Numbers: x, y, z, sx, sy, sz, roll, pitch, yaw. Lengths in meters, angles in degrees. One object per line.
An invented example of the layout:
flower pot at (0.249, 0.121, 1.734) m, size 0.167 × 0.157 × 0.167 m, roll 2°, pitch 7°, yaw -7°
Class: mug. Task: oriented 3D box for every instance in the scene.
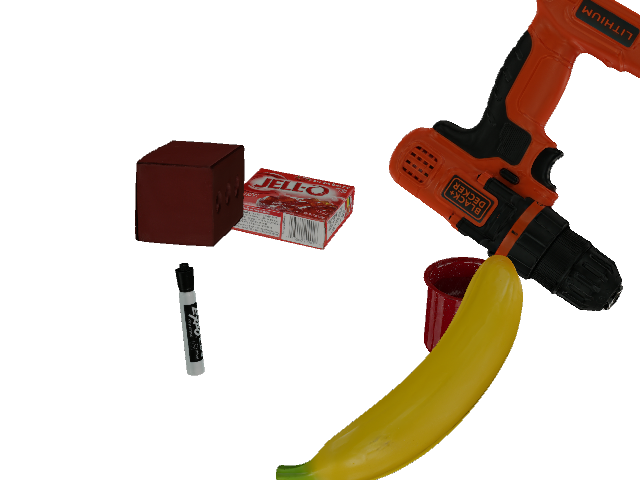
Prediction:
mug at (0.145, 0.068, 1.090) m, size 0.093 × 0.081 × 0.117 m, roll -3°, pitch 28°, yaw -10°

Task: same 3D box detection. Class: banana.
banana at (0.062, 0.072, 0.588) m, size 0.197 × 0.037 × 0.070 m, roll -40°, pitch 40°, yaw -26°

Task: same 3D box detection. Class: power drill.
power drill at (0.163, -0.068, 0.722) m, size 0.184 × 0.188 × 0.057 m, roll 36°, pitch 12°, yaw 14°

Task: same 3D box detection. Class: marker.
marker at (-0.136, 0.082, 1.112) m, size 0.020 × 0.121 × 0.020 m, roll -4°, pitch 17°, yaw 1°

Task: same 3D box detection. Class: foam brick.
foam brick at (-0.084, -0.032, 0.695) m, size 0.051 × 0.053 × 0.078 m, roll 6°, pitch 17°, yaw 10°

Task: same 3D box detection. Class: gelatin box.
gelatin box at (-0.025, -0.029, 0.891) m, size 0.089 × 0.030 × 0.073 m, roll 13°, pitch 29°, yaw 17°
